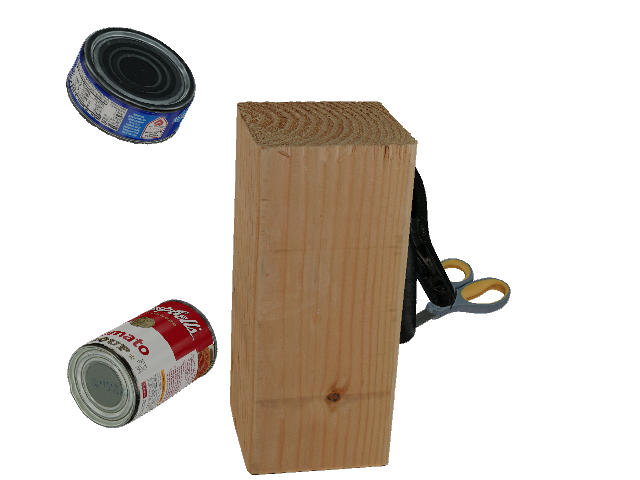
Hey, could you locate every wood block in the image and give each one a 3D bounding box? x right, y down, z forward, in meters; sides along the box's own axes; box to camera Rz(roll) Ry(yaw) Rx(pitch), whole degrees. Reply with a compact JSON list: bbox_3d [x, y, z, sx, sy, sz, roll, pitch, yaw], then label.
[{"bbox_3d":[-0.004,0.027,0.642,0.090,0.206,0.090,-1,23,-12],"label":"wood block"}]

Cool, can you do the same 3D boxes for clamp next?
[{"bbox_3d":[0.071,0.002,0.919,0.039,0.171,0.120,-13,16,24],"label":"clamp"}]

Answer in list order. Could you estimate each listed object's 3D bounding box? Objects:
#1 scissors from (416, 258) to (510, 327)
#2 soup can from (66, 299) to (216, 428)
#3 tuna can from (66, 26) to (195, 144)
[{"bbox_3d":[0.119,0.062,1.161,0.201,0.016,0.096,-10,41,-32],"label":"scissors"},{"bbox_3d":[-0.136,0.093,0.817,0.069,0.068,0.102,0,16,30],"label":"soup can"},{"bbox_3d":[-0.132,-0.110,0.750,0.085,0.086,0.034,0,-39,-37],"label":"tuna can"}]
